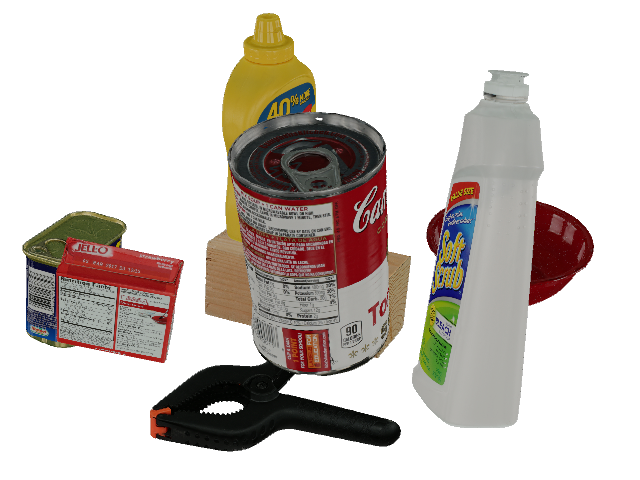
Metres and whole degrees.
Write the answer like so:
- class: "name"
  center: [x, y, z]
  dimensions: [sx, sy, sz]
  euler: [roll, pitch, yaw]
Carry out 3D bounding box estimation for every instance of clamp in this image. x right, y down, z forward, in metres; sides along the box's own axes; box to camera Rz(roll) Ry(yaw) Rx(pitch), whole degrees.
- class: "clamp"
  center: [-0.044, 0.145, 0.940]
  dimensions: [0.209, 0.036, 0.165]
  euler: [-15, 38, -25]

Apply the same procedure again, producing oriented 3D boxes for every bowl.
- class: "bowl"
  center: [0.184, 0.018, 1.052]
  dimensions: [0.162, 0.055, 0.162]
  euler: [0, 33, 0]

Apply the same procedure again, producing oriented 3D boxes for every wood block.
- class: "wood block"
  center: [-0.016, 0.050, 1.176]
  dimensions: [0.206, 0.091, 0.090]
  euler: [13, 24, 19]

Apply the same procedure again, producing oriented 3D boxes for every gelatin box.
- class: "gelatin box"
  center: [-0.128, 0.039, 0.676]
  dimensions: [0.073, 0.030, 0.089]
  euler: [12, -37, -5]

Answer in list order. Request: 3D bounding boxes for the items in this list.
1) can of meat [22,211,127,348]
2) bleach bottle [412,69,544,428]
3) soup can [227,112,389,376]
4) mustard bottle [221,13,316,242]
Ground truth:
- class: "can of meat"
  center: [-0.213, 0.033, 0.925]
  dimensions: [0.057, 0.084, 0.102]
  euler: [15, 26, 13]
- class: "bleach bottle"
  center: [0.118, 0.003, 0.775]
  dimensions: [0.068, 0.251, 0.102]
  euler: [2, 14, -12]
- class: "soup can"
  center: [-0.003, 0.003, 0.483]
  dimensions: [0.068, 0.102, 0.068]
  euler: [-3, 35, 2]
- class: "mustard bottle"
  center: [-0.041, -0.096, 0.897]
  dimensions: [0.058, 0.192, 0.096]
  euler: [22, 37, 33]
